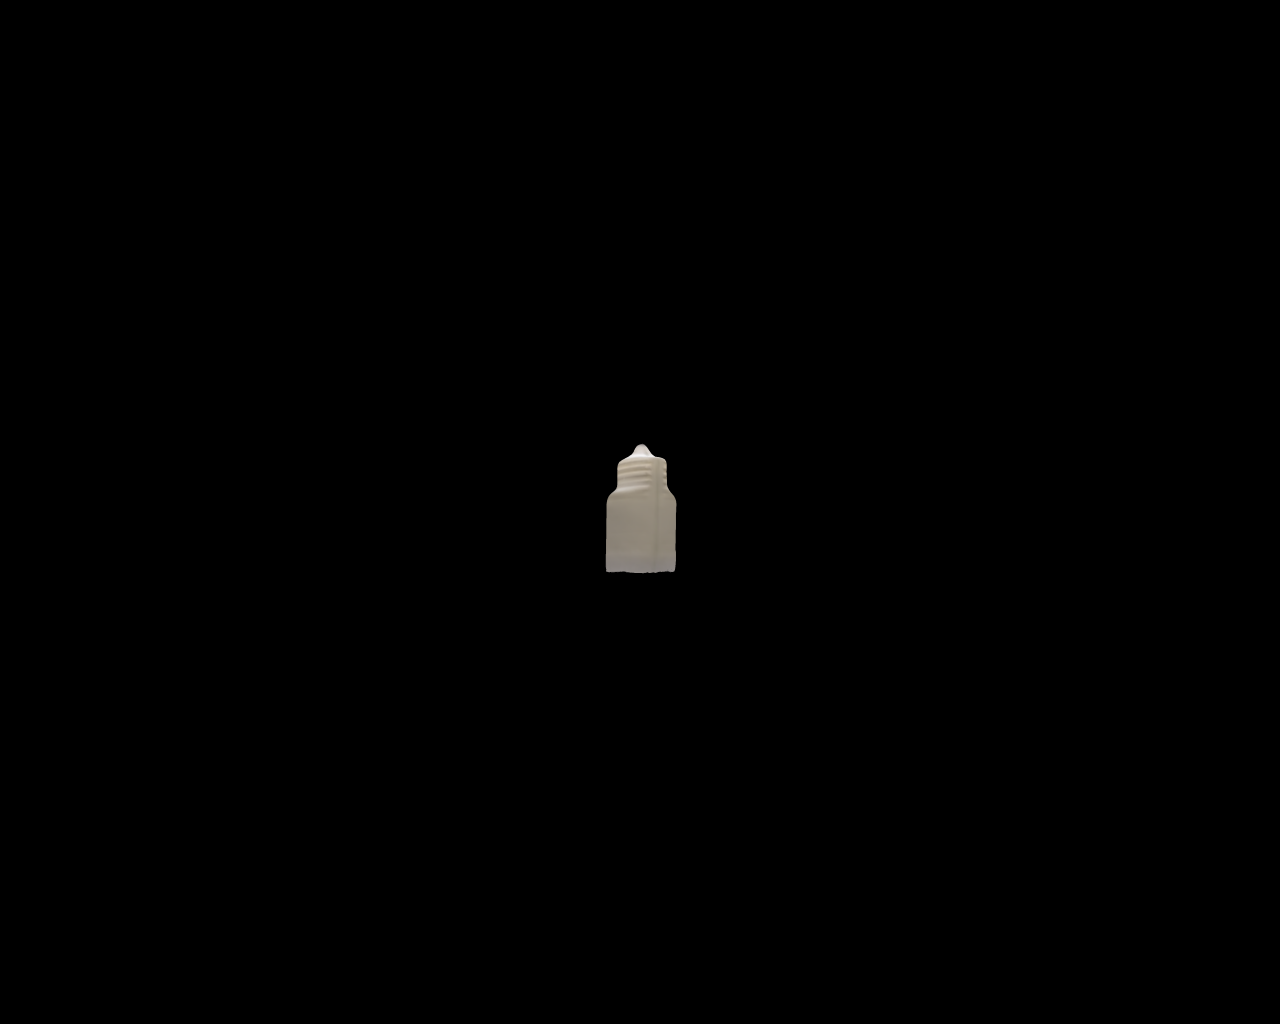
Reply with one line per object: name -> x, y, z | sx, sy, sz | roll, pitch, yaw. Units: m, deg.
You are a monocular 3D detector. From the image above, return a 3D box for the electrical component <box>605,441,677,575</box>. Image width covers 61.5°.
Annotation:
electrical component -> 0.001, -0.003, 0.650 | 0.043, 0.081, 0.043 | 0, -3, 0
